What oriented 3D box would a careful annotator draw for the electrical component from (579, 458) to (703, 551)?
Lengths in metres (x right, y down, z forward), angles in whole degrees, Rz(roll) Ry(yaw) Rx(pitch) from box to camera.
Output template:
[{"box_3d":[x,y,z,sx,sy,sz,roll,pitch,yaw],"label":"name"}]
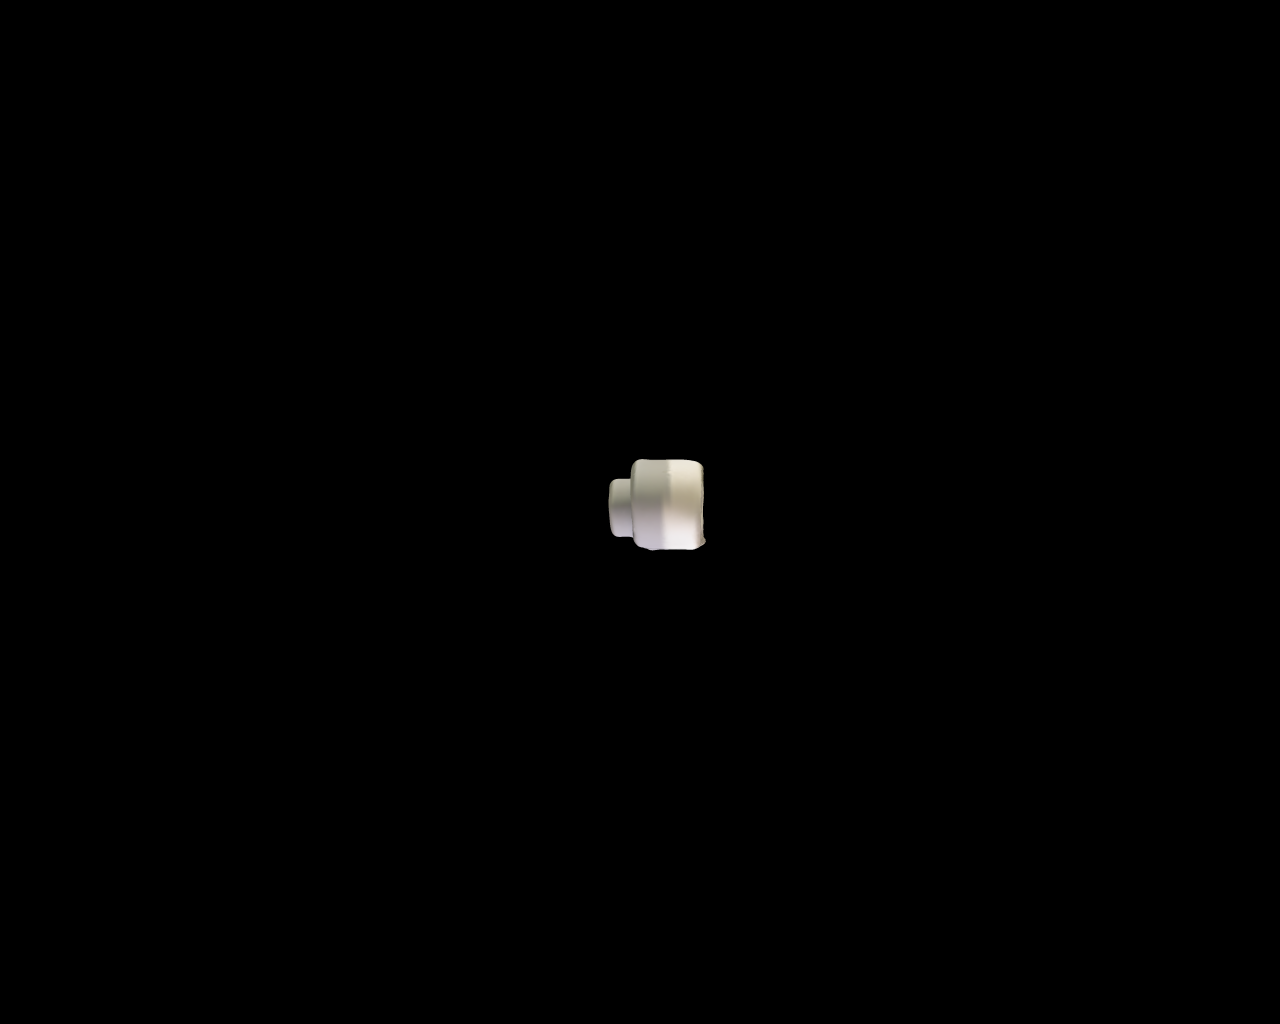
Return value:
[{"box_3d":[0.001,-0.003,0.650,0.074,0.052,0.138,0,-2,4],"label":"electrical component"}]
